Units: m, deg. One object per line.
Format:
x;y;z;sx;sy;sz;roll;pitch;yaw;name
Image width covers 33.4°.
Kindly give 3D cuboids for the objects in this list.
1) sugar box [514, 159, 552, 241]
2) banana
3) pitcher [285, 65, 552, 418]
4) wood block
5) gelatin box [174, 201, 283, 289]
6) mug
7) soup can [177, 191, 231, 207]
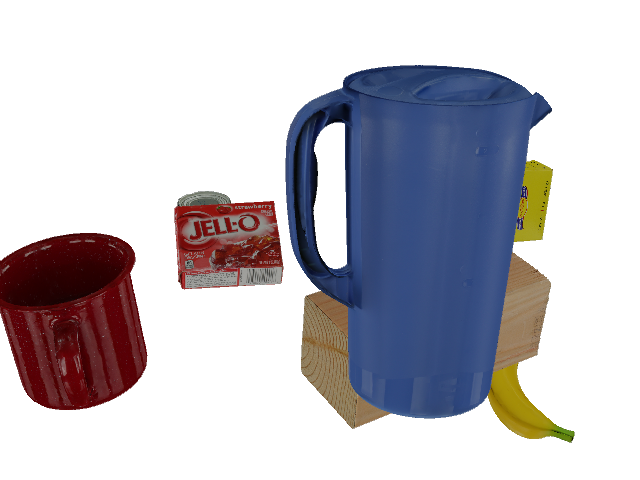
0.185;-0.042;1.254;0.176;0.093;0.048;-6;21;-26;sugar box
0.214;0.163;1.179;0.069;0.037;0.198;11;26;-14;banana
0.067;0.000;0.766;0.149;0.243;0.144;12;22;27;pitcher
0.094;0.077;0.958;0.205;0.090;0.091;-16;38;-27;wood block
-0.080;0.003;0.922;0.089;0.073;0.030;-3;-38;-9;gelatin box
-0.153;0.058;0.665;0.093;0.081;0.117;-12;29;-10;mug
-0.143;-0.002;1.322;0.068;0.102;0.068;1;26;-1;soup can
